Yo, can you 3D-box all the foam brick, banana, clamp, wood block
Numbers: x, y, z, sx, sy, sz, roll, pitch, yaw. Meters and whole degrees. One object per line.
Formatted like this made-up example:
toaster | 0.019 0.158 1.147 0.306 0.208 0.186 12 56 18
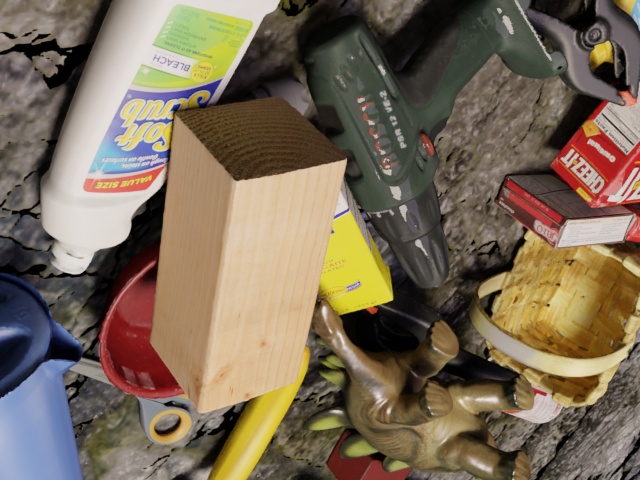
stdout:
foam brick | 0.057 0.246 1.181 0.078 0.053 0.051 12 115 -44
banana | -0.060 0.180 1.025 0.037 0.069 0.198 28 96 -7
clamp | 0.220 -0.181 0.925 0.120 0.039 0.171 -25 114 8
wood block | -0.057 0.012 0.772 0.090 0.091 0.206 -14 132 -32
clamp | 0.091 0.115 1.079 0.165 0.036 0.209 -19 133 35

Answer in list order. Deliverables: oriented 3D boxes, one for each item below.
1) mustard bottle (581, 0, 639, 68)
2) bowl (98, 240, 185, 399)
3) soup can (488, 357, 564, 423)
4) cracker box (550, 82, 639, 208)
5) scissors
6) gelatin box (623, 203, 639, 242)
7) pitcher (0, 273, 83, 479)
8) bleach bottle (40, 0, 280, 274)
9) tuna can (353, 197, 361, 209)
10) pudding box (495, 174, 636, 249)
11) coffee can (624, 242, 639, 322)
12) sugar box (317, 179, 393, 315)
mustard bottle | 0.299 -0.217 0.987 0.191 0.058 0.096 -37 143 -9
bowl | -0.116 0.051 0.874 0.161 0.055 0.162 -22 135 -24
soup can | 0.240 0.176 1.260 0.102 0.069 0.068 26 105 -48
cracker box | 0.349 -0.129 1.041 0.163 0.072 0.214 -6 140 -47
scissors | -0.167 0.141 0.938 0.201 0.016 0.096 10 116 -43
gelatin box | 0.323 -0.031 1.138 0.073 0.089 0.030 9 117 -43
pitcher | -0.257 0.149 0.800 0.144 0.149 0.243 -38 145 -32
bleach bottle | -0.126 -0.084 0.750 0.102 0.068 0.251 7 120 -42
tuna can | 0.041 -0.072 0.916 0.086 0.034 0.086 -22 134 -24
pudding box | 0.247 -0.031 1.076 0.113 0.090 0.039 -6 126 -37
coffee can | 0.401 0.034 1.247 0.140 0.103 0.103 -10 129 -34
sugar box | -0.006 0.001 0.906 0.093 0.048 0.176 -17 142 11
